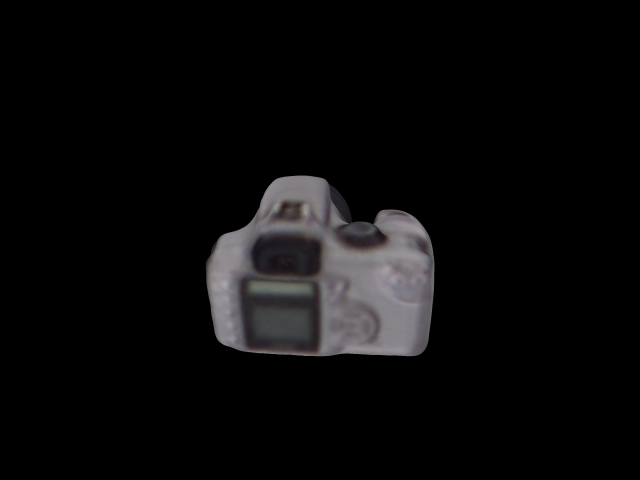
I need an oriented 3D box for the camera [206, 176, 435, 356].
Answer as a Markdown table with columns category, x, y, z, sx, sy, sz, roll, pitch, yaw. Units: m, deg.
| category | x | y | z | sx | sy | sz | roll | pitch | yaw |
| --- | --- | --- | --- | --- | --- | --- | --- | --- | --- |
| camera | 0.004 | 0.001 | 0.400 | 0.143 | 0.101 | 0.137 | 2 | 31 | 3 |
